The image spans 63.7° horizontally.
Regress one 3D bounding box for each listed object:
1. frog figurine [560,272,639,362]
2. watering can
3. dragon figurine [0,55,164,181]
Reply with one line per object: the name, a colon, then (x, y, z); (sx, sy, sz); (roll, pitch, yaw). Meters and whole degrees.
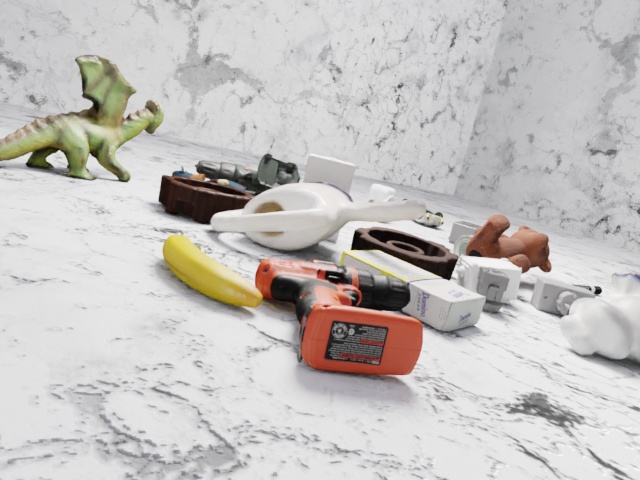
frog figurine: (0.397, 0.120, 0.673); (0.161, 0.120, 0.139); (-30, 39, -20)
watering can: (0.003, -0.041, 0.822); (0.347, 0.103, 0.226); (-3, 8, 17)
dragon figurine: (-0.464, -0.239, 0.993); (0.123, 0.241, 0.411); (24, 12, 28)
